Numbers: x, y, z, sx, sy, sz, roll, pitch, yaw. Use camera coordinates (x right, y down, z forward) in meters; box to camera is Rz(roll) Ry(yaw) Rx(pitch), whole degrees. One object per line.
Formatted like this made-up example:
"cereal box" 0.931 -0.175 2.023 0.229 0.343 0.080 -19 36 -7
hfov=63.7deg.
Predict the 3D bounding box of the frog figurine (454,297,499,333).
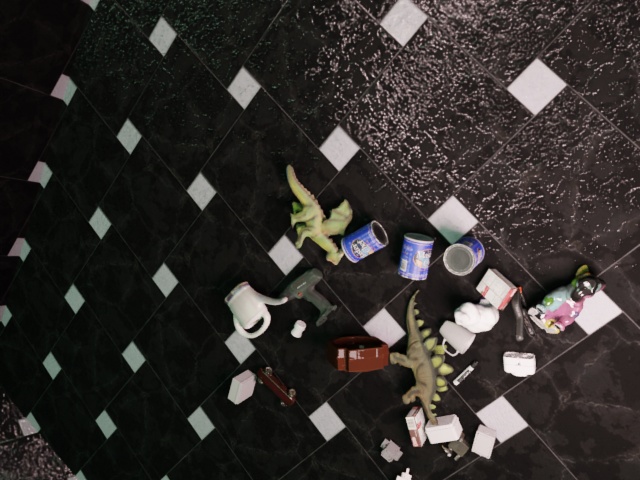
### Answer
"frog figurine" 0.511 0.257 1.694 0.137 0.161 0.122 -2 99 29

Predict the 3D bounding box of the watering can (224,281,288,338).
"watering can" -0.276 0.267 2.150 0.226 0.105 0.341 51 125 13

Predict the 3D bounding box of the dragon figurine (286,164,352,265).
"dragon figurine" 0.006 -0.099 1.974 0.242 0.123 0.408 -7 96 12
